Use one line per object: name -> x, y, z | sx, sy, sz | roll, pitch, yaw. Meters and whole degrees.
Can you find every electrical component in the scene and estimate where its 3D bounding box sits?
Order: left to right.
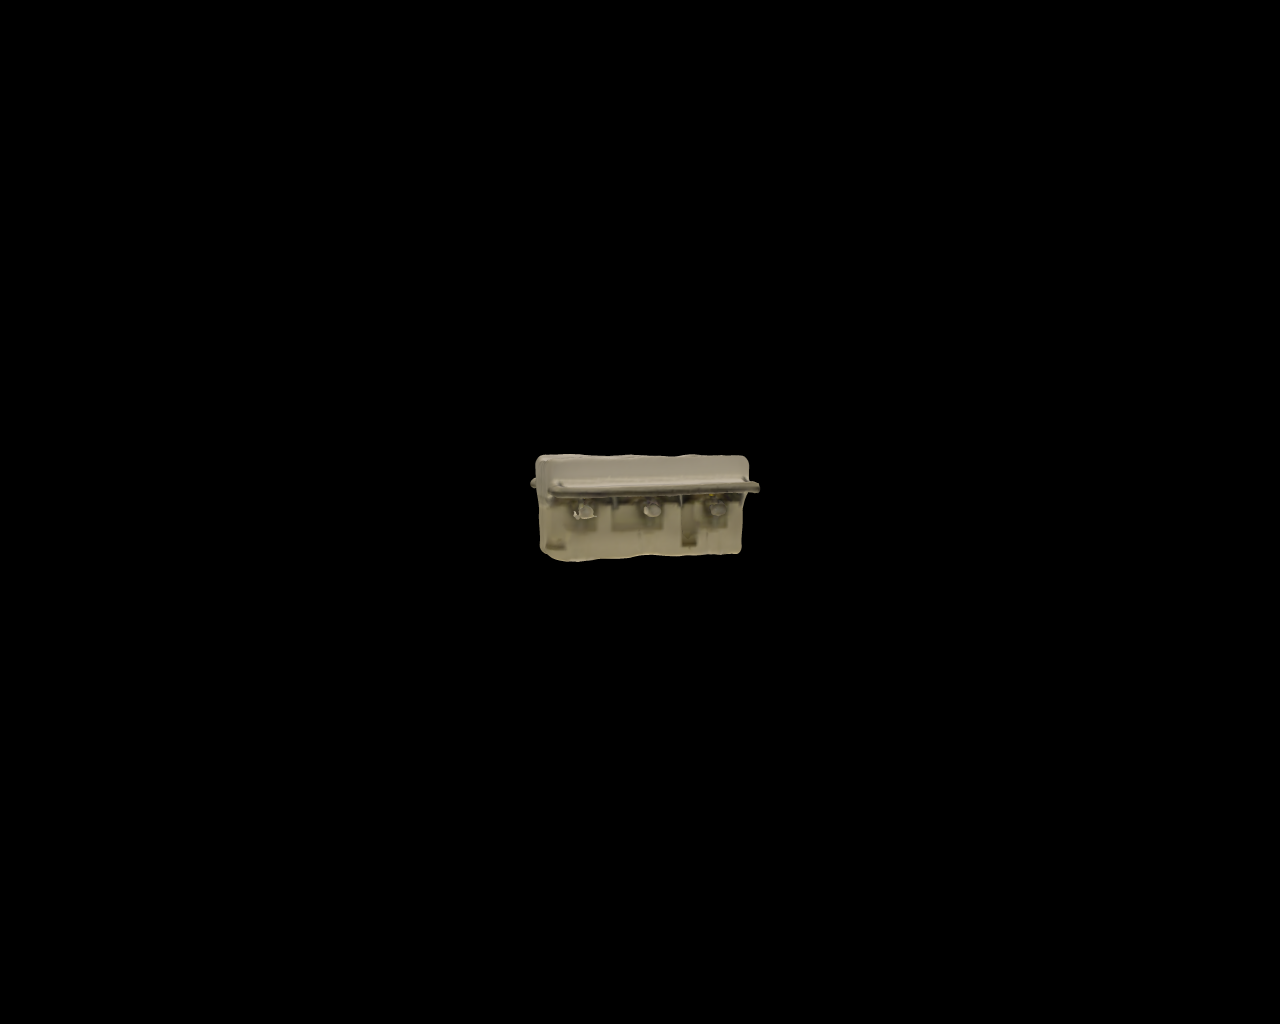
electrical component -> 0.001, -0.003, 0.650 | 0.121, 0.063, 0.079 | -1, 4, -15
